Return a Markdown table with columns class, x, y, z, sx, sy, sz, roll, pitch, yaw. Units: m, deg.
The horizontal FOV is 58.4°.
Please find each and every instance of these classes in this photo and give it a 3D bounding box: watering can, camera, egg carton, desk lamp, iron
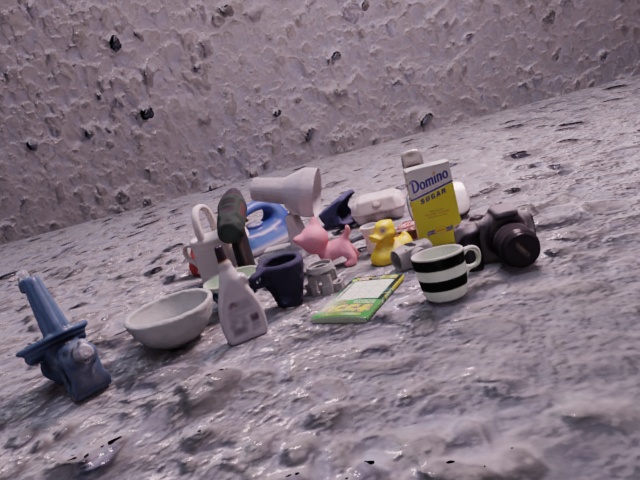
| class | x | y | z | sx | sy | sz | roll | pitch | yaw |
| --- | --- | --- | --- | --- | --- | --- | --- | --- | --- |
| watering can | -0.251 | 0.005 | 1.367 | 0.173 | 0.194 | 0.101 | -16 | 15 | -2 |
| camera | 0.316 | -0.005 | 1.003 | 0.143 | 0.101 | 0.137 | -14 | 14 | 5 |
| egg carton | 0.159 | -0.091 | 1.554 | 0.150 | 0.069 | 0.107 | -12 | 15 | 12 |
| desk lamp | -0.077 | -0.062 | 1.402 | 0.203 | 0.214 | 0.118 | -12 | 15 | 14 |
| iron | -0.184 | -0.036 | 1.559 | 0.118 | 0.141 | 0.259 | 0 | 21 | 46 |

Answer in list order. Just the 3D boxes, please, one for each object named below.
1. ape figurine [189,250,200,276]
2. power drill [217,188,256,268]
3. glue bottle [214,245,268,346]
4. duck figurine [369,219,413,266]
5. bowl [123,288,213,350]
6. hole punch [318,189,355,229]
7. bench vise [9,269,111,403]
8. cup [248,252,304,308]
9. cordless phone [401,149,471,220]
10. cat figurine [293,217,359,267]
| class | x | y | z | sx | sy | sz | roll | pitch | yaw |
| --- | --- | --- | --- | --- | --- | --- | --- | --- | --- |
| ape figurine | -0.310 | 0.044 | 1.491 | 0.076 | 0.092 | 0.078 | -11 | 15 | 17 |
| power drill | -0.181 | -0.004 | 1.300 | 0.075 | 0.208 | 0.229 | -16 | 14 | 0 |
| glue bottle | -0.148 | 0.090 | 0.983 | 0.078 | 0.173 | 0.037 | -20 | 15 | -17 |
| duck figurine | 0.145 | -0.002 | 1.202 | 0.105 | 0.086 | 0.077 | -24 | 17 | -29 |
| bowl | -0.270 | 0.156 | 1.062 | 0.167 | 0.075 | 0.167 | -14 | 14 | 4 |
| hole punch | 0.049 | -0.087 | 1.611 | 0.100 | 0.091 | 0.109 | -8 | 16 | 27 |
| bench vise | -0.432 | 0.149 | 0.963 | 0.206 | 0.220 | 0.122 | -7 | 17 | 29 |
| cup | -0.076 | 0.086 | 1.082 | 0.118 | 0.095 | 0.091 | -27 | 18 | -37 |
| cordless phone | 0.271 | -0.134 | 1.367 | 0.147 | 0.185 | 0.094 | -14 | 15 | 5 |
| cat figurine | 0.011 | 0.004 | 1.251 | 0.127 | 0.118 | 0.067 | -13 | 15 | 8 |
